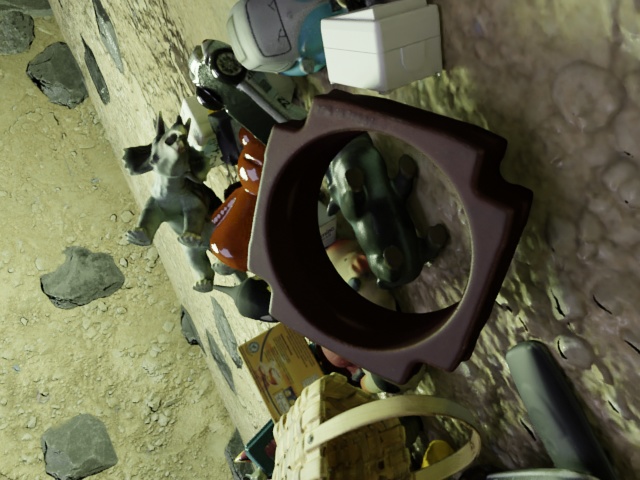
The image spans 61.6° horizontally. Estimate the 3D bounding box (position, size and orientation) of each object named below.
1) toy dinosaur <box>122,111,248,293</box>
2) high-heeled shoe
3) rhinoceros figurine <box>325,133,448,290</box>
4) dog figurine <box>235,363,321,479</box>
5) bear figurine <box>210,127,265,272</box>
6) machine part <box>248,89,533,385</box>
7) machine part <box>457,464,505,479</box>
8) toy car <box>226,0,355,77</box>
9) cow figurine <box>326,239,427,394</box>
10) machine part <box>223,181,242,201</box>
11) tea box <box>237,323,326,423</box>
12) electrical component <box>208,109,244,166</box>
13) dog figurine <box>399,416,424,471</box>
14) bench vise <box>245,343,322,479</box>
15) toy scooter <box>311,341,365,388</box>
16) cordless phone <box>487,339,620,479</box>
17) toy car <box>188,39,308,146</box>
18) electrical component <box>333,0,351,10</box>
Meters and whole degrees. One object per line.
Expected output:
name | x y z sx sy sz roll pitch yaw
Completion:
toy dinosaur | -0.205 -0.039 0.902 0.404 0.131 0.192 66 -158 -58
high-heeled shoe | -0.054 0.097 0.839 0.145 0.248 0.086 9 85 35
rhinoceros figurine | 0.051 -0.043 0.547 0.190 0.073 0.112 62 165 8
dog figurine | -0.062 0.312 0.956 0.191 0.219 0.108 59 154 13
bear figurine | -0.084 -0.056 0.777 0.120 0.132 0.195 26 101 24
machine part | 0.049 -0.006 0.434 0.202 0.087 0.200 24 115 26
machine part | 0.178 0.326 0.621 0.079 0.079 0.243 49 151 35
toy car | -0.040 -0.212 0.528 0.162 0.103 0.109 12 122 61
cow figurine | 0.060 0.089 0.631 0.195 0.085 0.127 63 156 -2
machine part | -0.113 -0.021 0.944 0.179 0.056 0.179 50 154 35
tea box | -0.039 0.211 0.787 0.170 0.098 0.068 60 174 21
electrical component | -0.121 -0.174 0.782 0.048 0.075 0.119 32 145 53
dog figurine | 0.114 0.311 0.755 0.190 0.172 0.121 -58 37 27
bench vise | -0.036 0.275 0.858 0.224 0.240 0.128 44 150 9
toy scooter | 0.042 0.168 0.766 0.135 0.075 0.183 60 160 13
cordless phone | 0.192 0.189 0.475 0.146 0.089 0.184 116 137 -63
toy car | -0.064 -0.146 0.614 0.201 0.056 0.073 40 151 -11
electrical component | 0.036 -0.226 0.417 0.102 0.045 0.078 25 136 58
